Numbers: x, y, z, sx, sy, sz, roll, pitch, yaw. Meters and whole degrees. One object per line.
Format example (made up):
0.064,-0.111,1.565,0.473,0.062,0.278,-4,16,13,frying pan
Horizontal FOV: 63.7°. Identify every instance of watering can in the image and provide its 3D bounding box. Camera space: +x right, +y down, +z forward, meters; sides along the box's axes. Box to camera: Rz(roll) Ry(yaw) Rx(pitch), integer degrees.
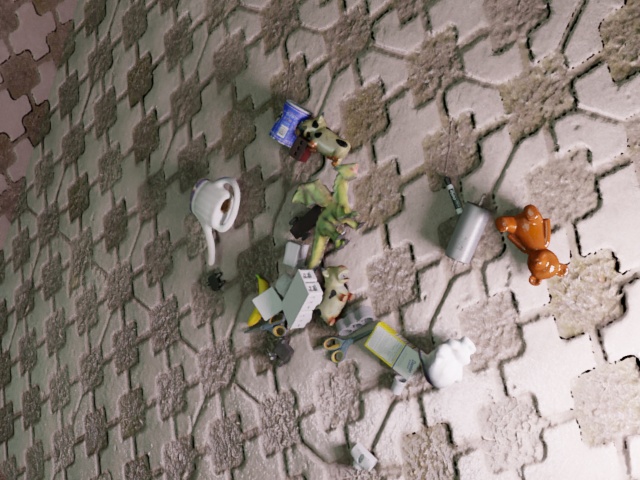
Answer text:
-0.425,-0.095,1.999,0.226,0.104,0.345,30,103,30,watering can

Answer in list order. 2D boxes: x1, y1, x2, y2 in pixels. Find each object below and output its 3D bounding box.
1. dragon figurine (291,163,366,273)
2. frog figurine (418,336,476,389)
0.005,-0.086,1.701,0.245,0.123,0.405,49,112,15,dragon figurine
0.373,0.351,1.473,0.158,0.125,0.136,-21,110,20,frog figurine
